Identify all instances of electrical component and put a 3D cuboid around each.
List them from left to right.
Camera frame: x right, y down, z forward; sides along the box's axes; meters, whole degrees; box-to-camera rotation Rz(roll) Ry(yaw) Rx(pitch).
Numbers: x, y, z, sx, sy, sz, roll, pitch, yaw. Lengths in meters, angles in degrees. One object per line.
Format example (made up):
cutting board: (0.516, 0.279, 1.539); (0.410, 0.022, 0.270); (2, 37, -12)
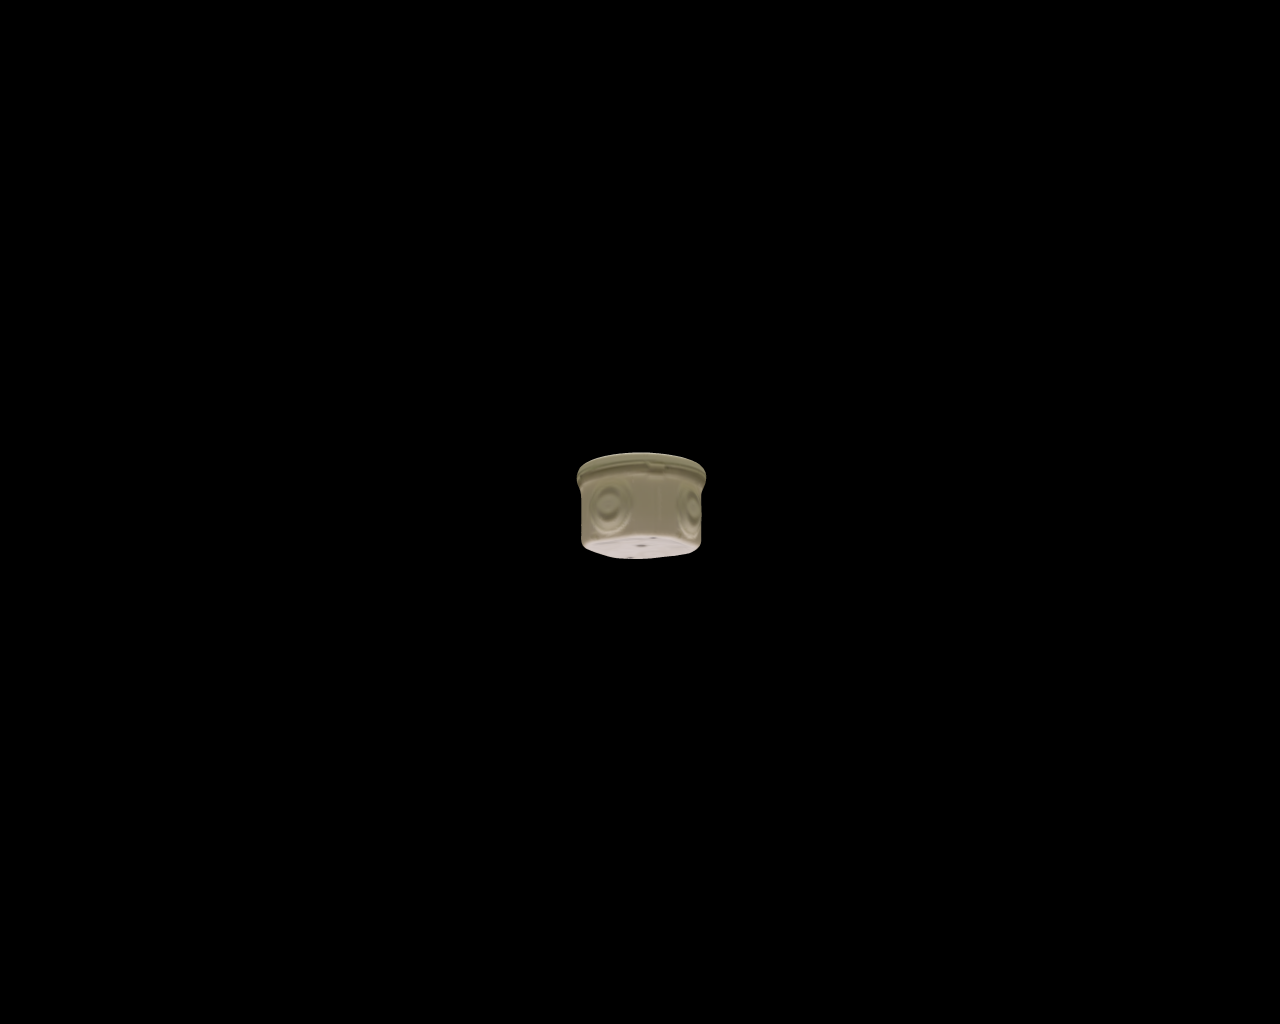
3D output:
electrical component: (0.001, -0.003, 0.650); (0.080, 0.051, 0.080); (0, -14, 0)
